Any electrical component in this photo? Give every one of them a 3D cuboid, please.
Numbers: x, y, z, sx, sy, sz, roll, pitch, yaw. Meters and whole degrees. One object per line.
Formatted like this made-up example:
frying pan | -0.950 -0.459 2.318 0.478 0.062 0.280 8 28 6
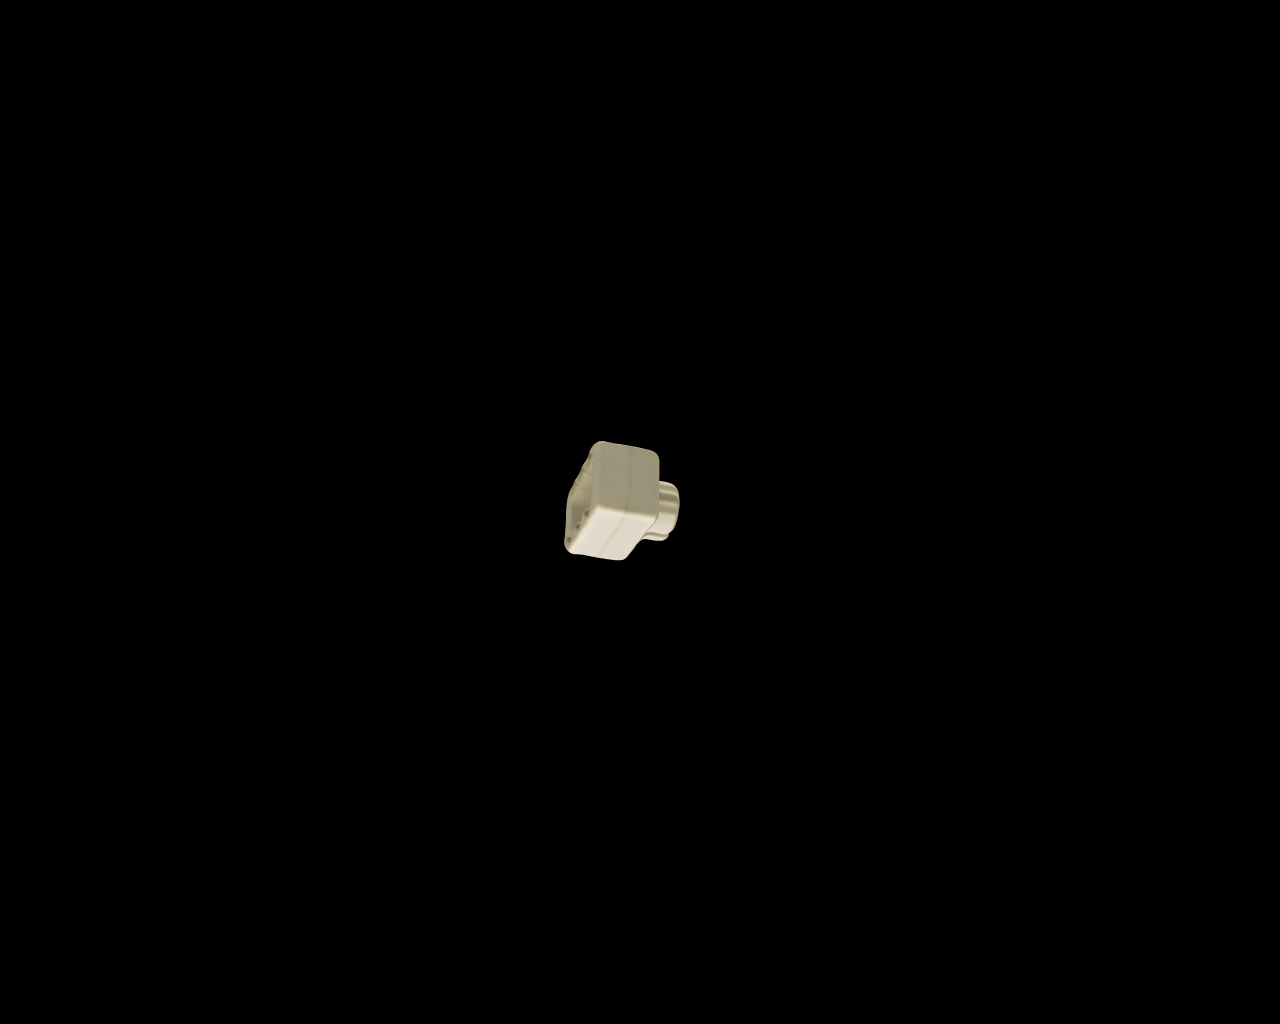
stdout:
electrical component | 0.001 -0.003 0.650 0.077 0.047 0.065 9 -30 -17
